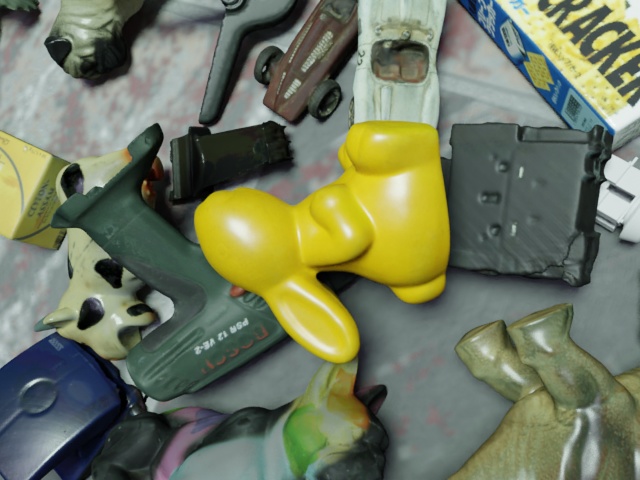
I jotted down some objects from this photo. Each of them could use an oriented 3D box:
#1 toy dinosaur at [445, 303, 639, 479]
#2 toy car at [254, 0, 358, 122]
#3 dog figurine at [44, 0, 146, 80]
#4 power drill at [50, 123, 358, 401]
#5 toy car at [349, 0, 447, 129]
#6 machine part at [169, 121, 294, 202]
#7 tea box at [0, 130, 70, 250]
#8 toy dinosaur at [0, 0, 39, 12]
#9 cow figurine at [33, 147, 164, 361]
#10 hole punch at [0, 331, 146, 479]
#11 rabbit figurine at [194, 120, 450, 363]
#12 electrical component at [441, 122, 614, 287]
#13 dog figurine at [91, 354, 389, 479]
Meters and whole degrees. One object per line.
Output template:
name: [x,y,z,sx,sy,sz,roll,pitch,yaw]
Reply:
toy dinosaur: [0.175,0.136,0.343,0.472,0.105,0.198,-22,76,0]
toy car: [0.015,-0.205,0.511,0.089,0.053,0.202,38,90,17]
dog figurine: [-0.230,-0.285,0.588,0.190,0.121,0.172,-45,26,27]
power drill: [-0.092,0.007,0.446,0.232,0.086,0.207,-40,111,-2]
toy car: [0.066,-0.162,0.459,0.074,0.056,0.201,3,95,-4]
machine part: [-0.093,-0.081,0.521,0.139,0.039,0.084,-7,72,27]
tea box: [-0.347,-0.067,0.584,0.170,0.068,0.098,22,86,19]
toy dinosaur: [-0.316,-0.381,0.619,0.405,0.131,0.192,-28,85,5]
cow figurine: [-0.203,0.018,0.508,0.127,0.085,0.194,-9,90,6]
hole punch: [-0.250,0.157,0.501,0.142,0.092,0.116,35,87,24]
rabbit figurine: [-0.001,-0.001,0.393,0.173,0.122,0.162,-7,104,-7]
electrical component: [0.141,-0.029,0.411,0.134,0.058,0.114,7,92,37]
dog figurine: [-0.052,0.161,0.427,0.219,0.108,0.192,-39,38,-11]
